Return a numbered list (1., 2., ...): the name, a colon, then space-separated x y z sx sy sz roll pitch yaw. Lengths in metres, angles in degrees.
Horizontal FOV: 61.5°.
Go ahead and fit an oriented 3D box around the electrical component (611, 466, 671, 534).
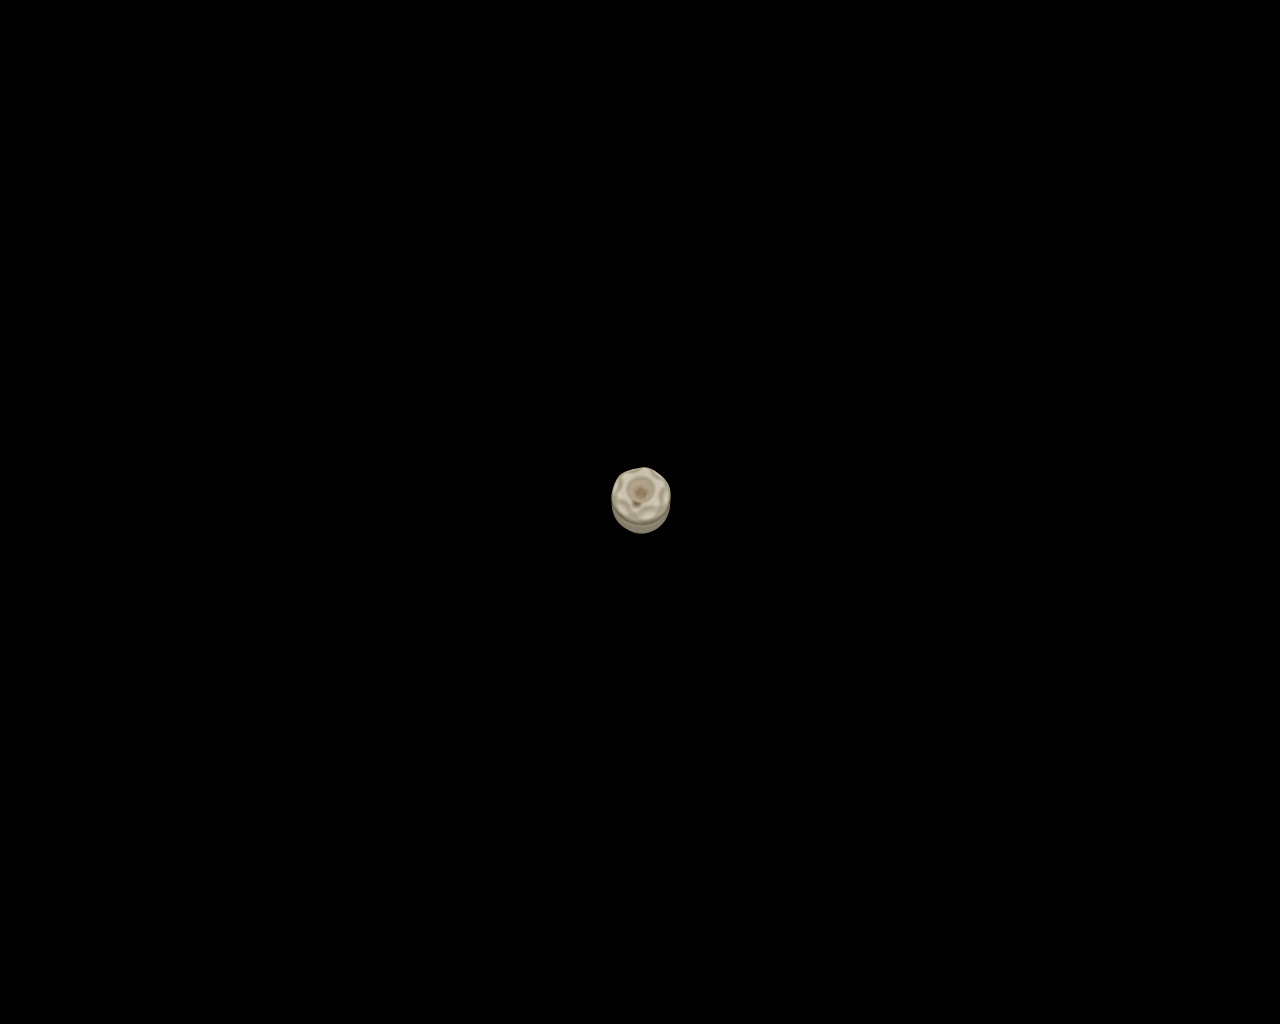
1. electrical component: 0.001 -0.003 0.650 0.035 0.035 0.061 0 -21 0
